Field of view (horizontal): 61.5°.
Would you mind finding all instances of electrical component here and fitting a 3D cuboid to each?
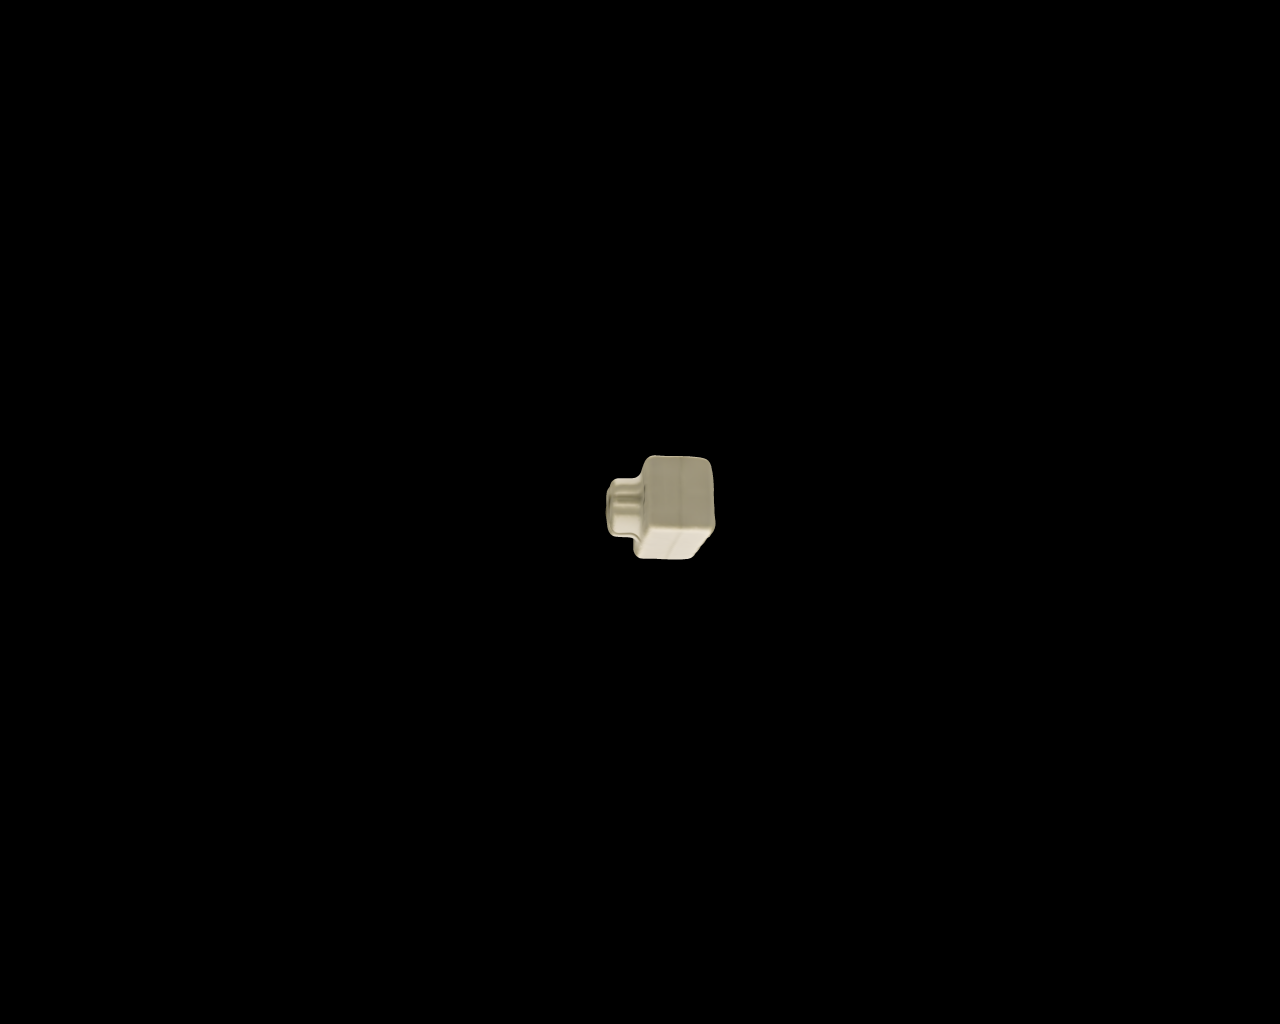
[{"bbox_3d":[0.001,-0.003,0.650,0.077,0.047,0.065,2,-18,-7],"label":"electrical component"}]
